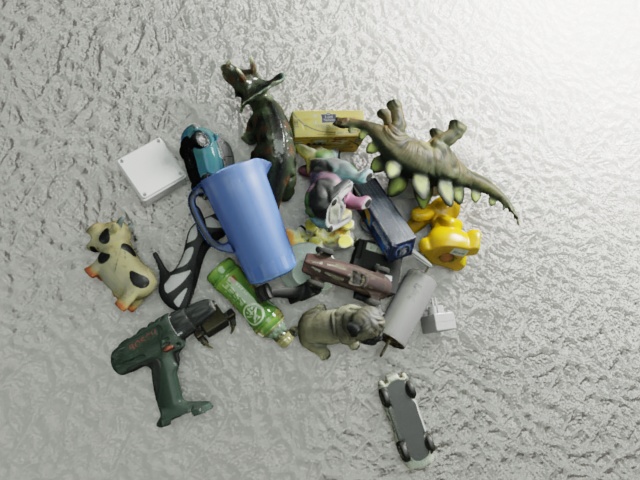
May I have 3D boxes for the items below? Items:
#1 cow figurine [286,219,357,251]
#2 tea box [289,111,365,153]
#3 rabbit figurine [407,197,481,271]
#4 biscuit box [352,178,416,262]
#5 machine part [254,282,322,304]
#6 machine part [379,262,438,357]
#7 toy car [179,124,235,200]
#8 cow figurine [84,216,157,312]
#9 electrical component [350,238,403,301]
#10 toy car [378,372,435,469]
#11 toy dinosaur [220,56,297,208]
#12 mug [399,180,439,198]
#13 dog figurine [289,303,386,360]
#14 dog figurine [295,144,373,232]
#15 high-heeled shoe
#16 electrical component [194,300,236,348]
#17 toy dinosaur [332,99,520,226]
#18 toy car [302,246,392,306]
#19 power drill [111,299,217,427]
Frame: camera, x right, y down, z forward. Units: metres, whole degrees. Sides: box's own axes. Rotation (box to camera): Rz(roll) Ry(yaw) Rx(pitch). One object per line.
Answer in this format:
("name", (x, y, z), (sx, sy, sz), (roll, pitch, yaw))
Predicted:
("cow figurine", (-0.004, -0.005, 1.200), (0.167, 0.098, 0.068), (-3, 79, 8))
("tea box", (0.013, -0.252, 1.255), (0.170, 0.098, 0.068), (-4, 77, -14))
("rabbit figurine", (0.283, -0.029, 1.259), (0.162, 0.121, 0.173), (9, 60, 1))
("biscuit box", (0.139, -0.048, 1.205), (0.063, 0.059, 0.203), (-17, 53, -15))
("machine part", (-0.068, 0.112, 1.129), (0.139, 0.084, 0.039), (5, 72, -38))
("machine part", (0.193, 0.152, 1.196), (0.079, 0.079, 0.243), (33, 73, -1))
("toy car", (-0.240, -0.176, 1.186), (0.103, 0.109, 0.161), (-17, 88, -32))
("cow figurine", (-0.409, 0.039, 1.101), (0.127, 0.085, 0.195), (-42, 78, -9))
("electrical component", (0.119, 0.075, 1.213), (0.115, 0.058, 0.134), (18, 73, -4))
("toy car", (0.184, 0.383, 1.148), (0.073, 0.056, 0.201), (-17, 78, -9))
("toy dinosaur", (-0.107, -0.208, 1.172), (0.131, 0.192, 0.405), (-14, 77, -12))
("mug", (0.226, -0.150, 1.281), (0.107, 0.081, 0.109), (-10, 80, -8))
("dog figurine", (0.032, 0.177, 1.100), (0.172, 0.190, 0.121), (-15, 79, -13))
("dog figurine", (0.001, -0.128, 1.170), (0.191, 0.108, 0.219), (-35, 48, -25))
("high-heeled shoe", (-0.237, 0.039, 1.141), (0.249, 0.086, 0.145), (-31, 85, -11))
("electrical component", (-0.226, 0.176, 1.128), (0.102, 0.045, 0.078), (-37, 57, -20))
("toy dinosaur", (0.247, -0.171, 1.200), (0.472, 0.105, 0.198), (19, 80, -2))
("toy car", (0.061, 0.077, 1.130), (0.202, 0.053, 0.089), (20, 83, -17))
("power drill", (-0.282, 0.247, 1.058), (0.232, 0.086, 0.207), (-22, 89, 0))
